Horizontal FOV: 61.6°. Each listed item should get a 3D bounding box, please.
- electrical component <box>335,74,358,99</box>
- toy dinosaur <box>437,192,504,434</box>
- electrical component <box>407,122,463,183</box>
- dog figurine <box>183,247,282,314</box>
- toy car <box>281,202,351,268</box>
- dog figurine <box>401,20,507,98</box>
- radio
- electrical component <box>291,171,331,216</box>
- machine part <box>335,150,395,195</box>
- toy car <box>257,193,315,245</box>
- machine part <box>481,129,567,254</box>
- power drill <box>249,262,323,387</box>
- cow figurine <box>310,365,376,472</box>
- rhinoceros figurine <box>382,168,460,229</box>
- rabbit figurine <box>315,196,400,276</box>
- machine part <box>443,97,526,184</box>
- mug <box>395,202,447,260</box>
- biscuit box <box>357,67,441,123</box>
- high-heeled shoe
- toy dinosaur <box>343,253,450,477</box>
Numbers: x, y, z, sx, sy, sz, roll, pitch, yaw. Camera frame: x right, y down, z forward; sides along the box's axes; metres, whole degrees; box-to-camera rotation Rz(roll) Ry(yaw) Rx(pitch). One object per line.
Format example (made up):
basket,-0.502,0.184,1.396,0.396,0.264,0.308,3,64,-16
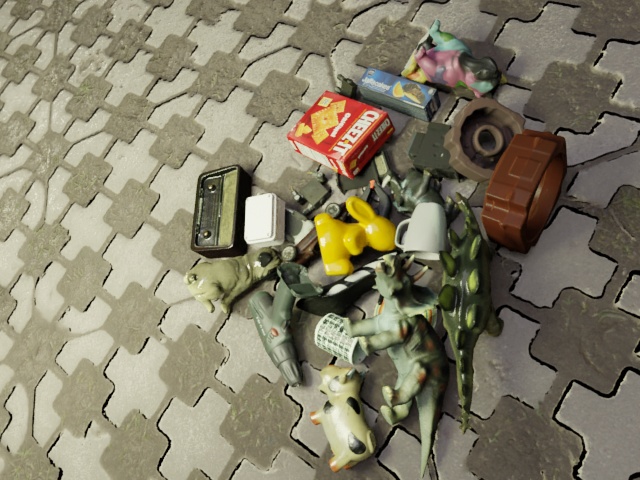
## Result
electrical component,0.072,-0.374,1.356,0.021,0.063,0.094,-23,55,-29
toy dinosaur,0.269,0.113,0.990,0.105,0.198,0.471,-9,64,24
electrical component,0.267,-0.197,1.200,0.134,0.058,0.115,16,74,27
dog figurine,-0.195,0.068,1.232,0.190,0.172,0.121,-37,70,14
toy car,-0.003,-0.004,1.220,0.202,0.089,0.053,-43,59,0
dog figurine,0.315,-0.385,1.238,0.219,0.191,0.108,33,80,-4
radio,-0.250,-0.069,1.363,0.131,0.073,0.229,-7,66,21
electrical component,-0.021,-0.118,1.300,0.102,0.045,0.078,-39,58,5
machine part,0.104,-0.157,1.268,0.139,0.039,0.084,-23,70,12
toy car,-0.097,-0.051,1.301,0.202,0.056,0.073,29,90,32
machine part,0.387,-0.091,1.018,0.087,0.201,0.201,23,80,33
power drill,-0.066,0.166,1.145,0.232,0.086,0.207,53,136,38
cow figurine,0.050,0.336,1.059,0.127,0.085,0.195,-34,57,14
rhinoceros figurine,0.217,-0.093,1.174,0.112,0.073,0.190,-49,62,14
rabbit figurine,0.080,-0.013,1.144,0.173,0.122,0.162,-7,92,3
machine part,0.349,-0.205,1.127,0.179,0.056,0.179,1,82,-7
mug,0.209,-0.020,1.089,0.110,0.080,0.107,3,75,42
biscuit box,0.188,-0.352,1.296,0.203,0.062,0.059,29,81,30
high-heeled shoe,0.065,0.088,1.169,0.249,0.086,0.145,-6,45,31
toy dinosaur,0.177,0.217,1.019,0.192,0.131,0.404,-24,93,-11
